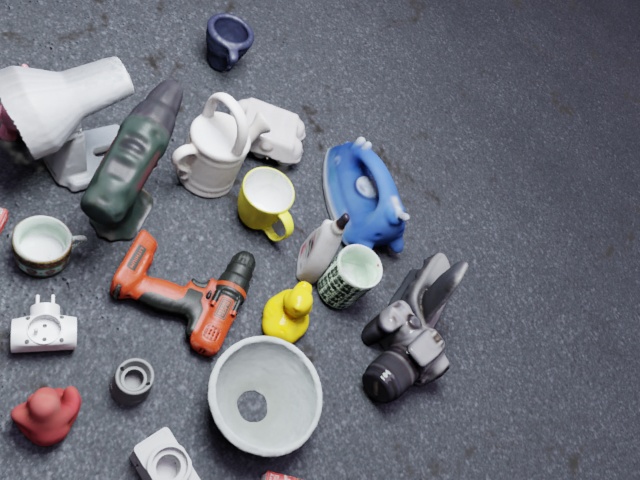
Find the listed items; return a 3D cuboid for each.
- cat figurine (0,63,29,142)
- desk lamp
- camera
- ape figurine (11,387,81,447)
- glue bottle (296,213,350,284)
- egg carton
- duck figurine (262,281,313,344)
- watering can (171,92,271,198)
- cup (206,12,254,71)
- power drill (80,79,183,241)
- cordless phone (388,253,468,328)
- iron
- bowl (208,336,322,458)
[{"bbox_3d":[-0.449,-0.207,0.868,0.067,0.117,0.127,3,60,-25],"label":"cat figurine"},{"bbox_3d":[-0.358,-0.171,0.831,0.204,0.213,0.118,-25,74,-35],"label":"desk lamp"},{"bbox_3d":[0.127,0.187,0.930,0.137,0.100,0.143,-32,78,-37],"label":"camera"},{"bbox_3d":[-0.330,0.206,0.693,0.078,0.092,0.076,5,59,-24],"label":"ape figurine"},{"bbox_3d":[0.009,0.003,0.935,0.037,0.173,0.078,15,56,-18],"label":"glue bottle"},{"bbox_3d":[-0.101,-0.200,1.070,0.150,0.069,0.107,17,55,-17],"label":"egg carton"},{"bbox_3d":[-0.043,0.111,0.899,0.077,0.086,0.105,31,52,-6],"label":"duck figurine"},{"bbox_3d":[-0.161,-0.165,0.939,0.101,0.193,0.173,37,52,-2],"label":"watering can"},{"bbox_3d":[-0.182,-0.366,1.114,0.092,0.094,0.117,2,61,-26],"label":"cup"},{"bbox_3d":[-0.273,-0.099,0.833,0.076,0.208,0.230,25,53,-11],"label":"power drill"},{"bbox_3d":[0.213,0.073,0.989,0.094,0.184,0.148,36,52,-2],"label":"cordless phone"},{"bbox_3d":[0.085,-0.102,1.058,0.119,0.141,0.258,-9,66,-30],"label":"iron"},{"bbox_3d":[-0.085,0.227,0.815,0.168,0.074,0.167,13,56,-20],"label":"bowl"}]
